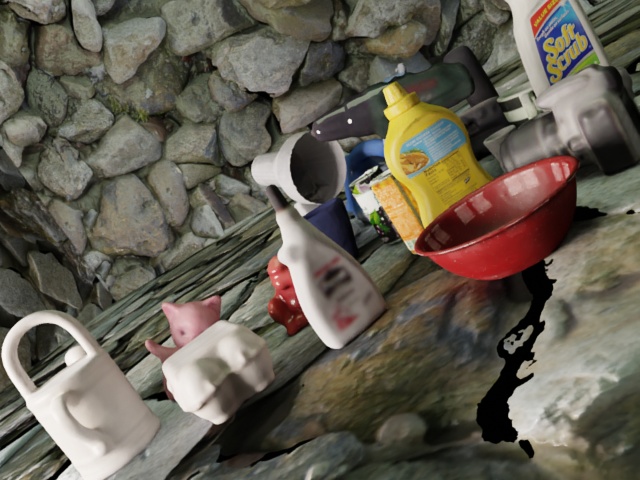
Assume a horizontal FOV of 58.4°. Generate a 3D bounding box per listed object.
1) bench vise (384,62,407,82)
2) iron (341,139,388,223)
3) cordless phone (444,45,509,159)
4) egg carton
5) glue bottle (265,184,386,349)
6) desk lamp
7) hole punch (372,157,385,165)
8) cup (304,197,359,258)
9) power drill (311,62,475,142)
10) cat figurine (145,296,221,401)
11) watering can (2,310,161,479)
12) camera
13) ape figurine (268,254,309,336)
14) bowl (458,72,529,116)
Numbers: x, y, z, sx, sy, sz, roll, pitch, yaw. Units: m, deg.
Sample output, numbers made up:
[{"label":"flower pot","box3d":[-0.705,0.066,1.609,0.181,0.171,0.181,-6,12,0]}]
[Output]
[{"label":"bench vise","box3d":[0.179,-0.256,1.248,0.207,0.220,0.121,-32,9,7]},{"label":"iron","box3d":[0.117,-0.121,0.999,0.119,0.141,0.257,-37,10,-22]},{"label":"cordless phone","box3d":[0.249,-0.235,1.011,0.147,0.185,0.094,-28,11,27]},{"label":"egg carton","box3d":[-0.113,0.141,0.628,0.107,0.069,0.150,-36,10,-21]},{"label":"glue bottle","box3d":[-0.005,0.019,0.574,0.078,0.173,0.037,-38,11,-27]},{"label":"desk lamp","box3d":[-0.025,-0.072,0.996,0.118,0.213,0.202,-39,11,-31]},{"label":"hole punch","box3d":[0.162,-0.155,1.184,0.101,0.091,0.109,-28,10,28]},{"label":"cup","box3d":[0.008,0.003,0.864,0.118,0.095,0.091,-39,11,-33]},{"label":"power drill","box3d":[0.132,-0.136,0.814,0.229,0.208,0.075,-32,9,7]},{"label":"cat figurine","box3d":[-0.169,0.128,0.735,0.127,0.118,0.067,-29,10,24]},{"label":"watering can","box3d":[-0.283,0.170,0.662,0.101,0.194,0.172,-38,11,-30]},{"label":"camera","box3d":[0.270,-0.124,0.626,0.136,0.101,0.143,-26,12,38]},{"label":"ape figurine","box3d":[-0.035,0.060,0.717,0.077,0.092,0.076,-27,11,32]},{"label":"bowl","box3d":[0.355,-0.252,1.094,0.167,0.075,0.167,-32,9,6]}]
